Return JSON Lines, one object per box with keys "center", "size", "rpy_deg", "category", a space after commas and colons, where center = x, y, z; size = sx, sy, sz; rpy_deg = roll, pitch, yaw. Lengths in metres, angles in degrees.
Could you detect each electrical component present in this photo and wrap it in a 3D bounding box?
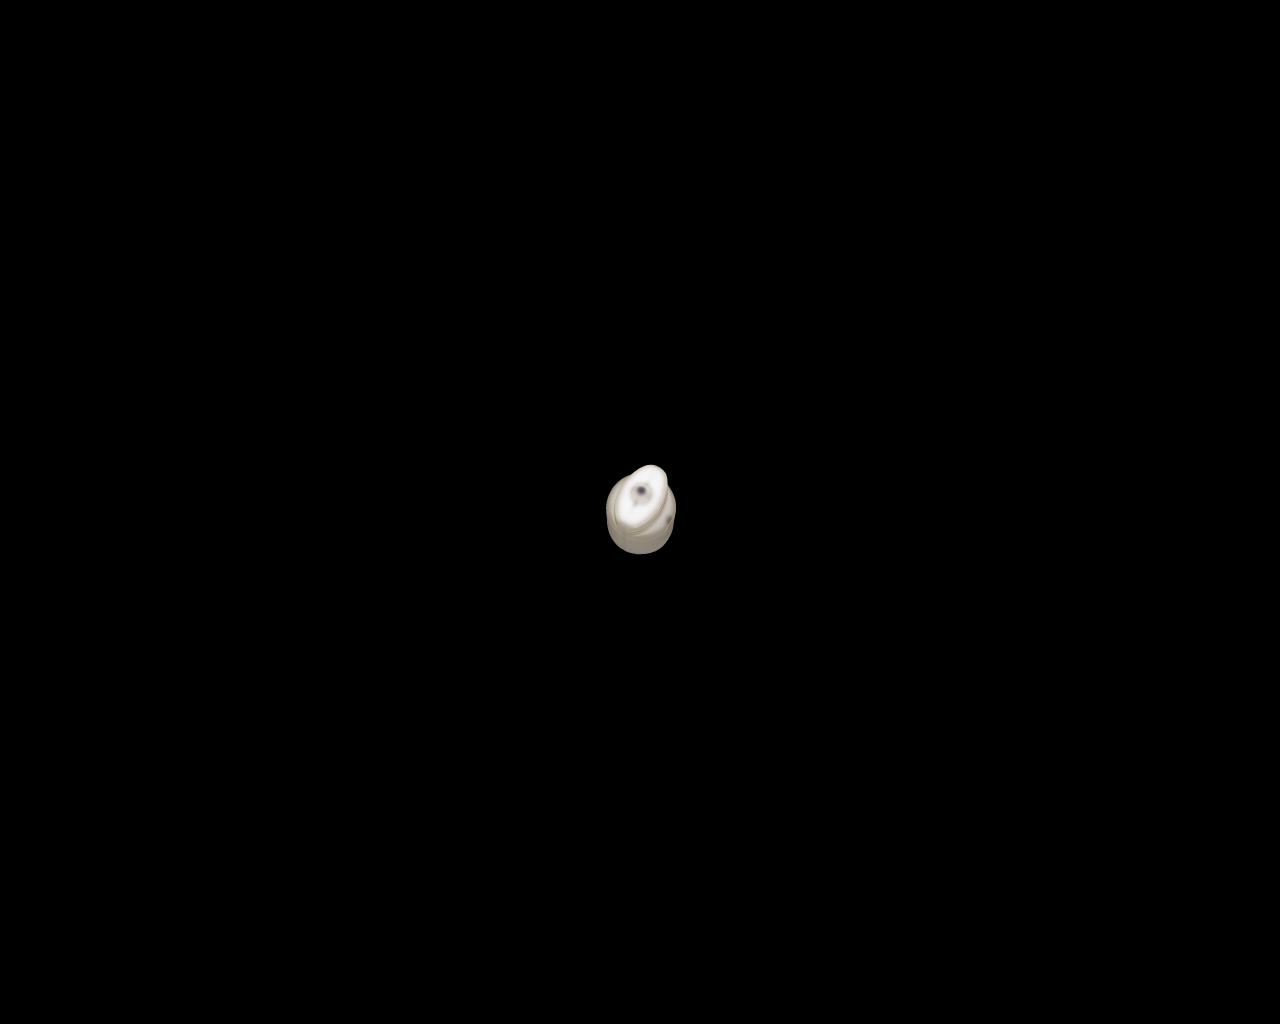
{"center": [0.001, -0.003, 0.650], "size": [0.043, 0.043, 0.081], "rpy_deg": [0, -15, 0], "category": "electrical component"}
